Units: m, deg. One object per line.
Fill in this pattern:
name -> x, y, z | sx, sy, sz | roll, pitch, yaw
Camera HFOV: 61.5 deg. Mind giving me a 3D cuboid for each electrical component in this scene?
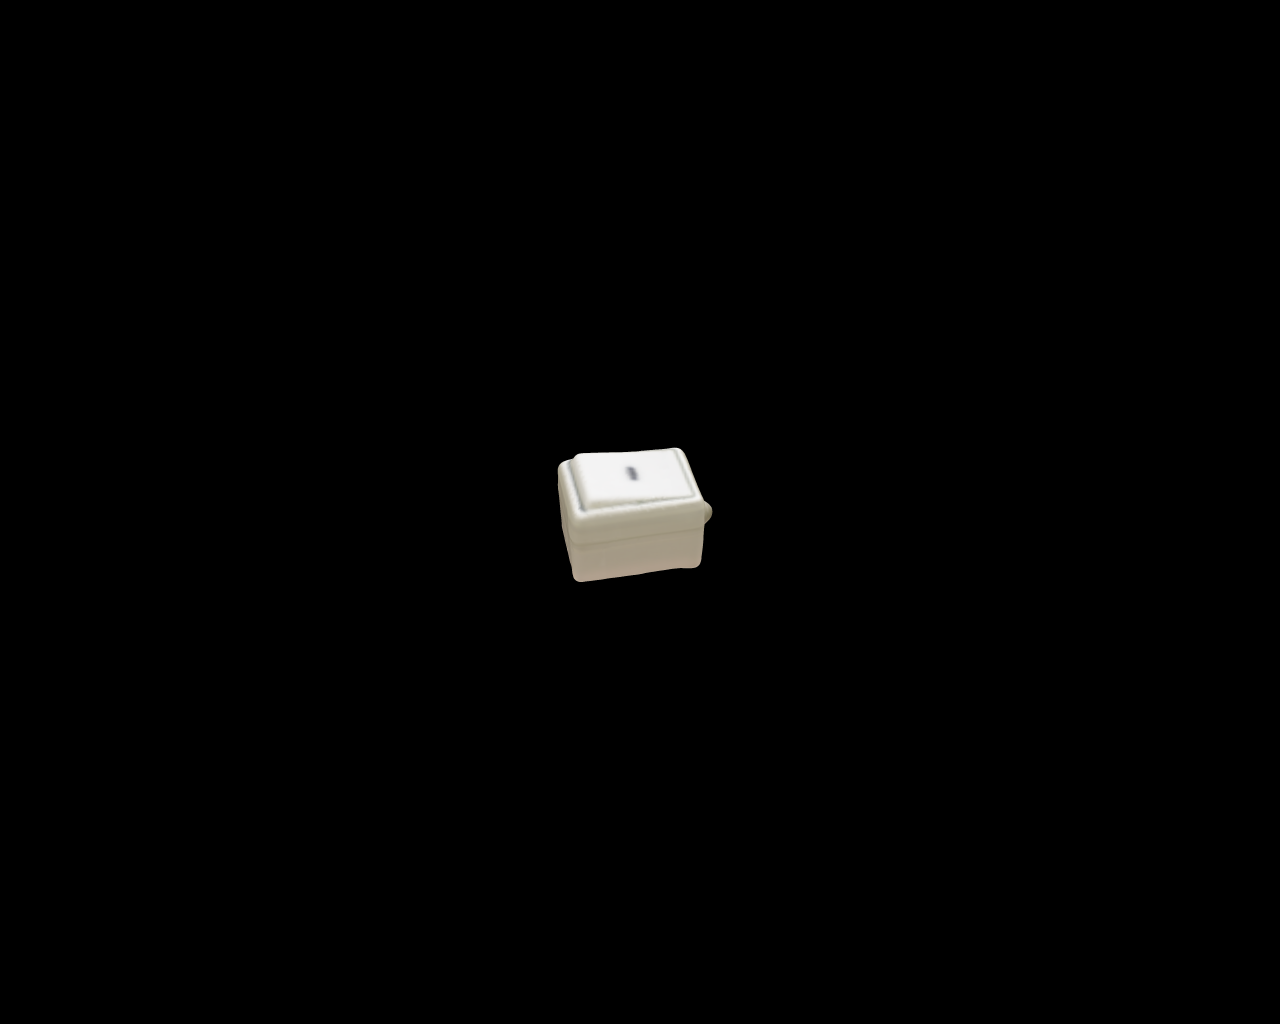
electrical component -> 0.001, -0.003, 0.650 | 0.096, 0.061, 0.062 | -7, 39, -9
